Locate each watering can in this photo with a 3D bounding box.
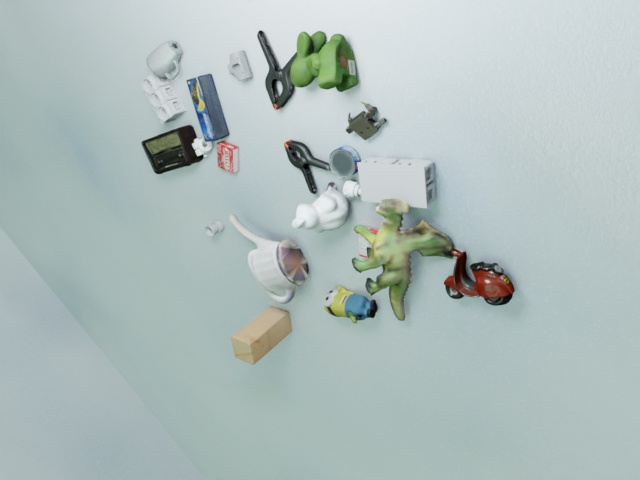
[{"bbox_3d":[-0.166,0.052,1.679,0.222,0.105,0.346,-19,101,43],"label":"watering can"}]

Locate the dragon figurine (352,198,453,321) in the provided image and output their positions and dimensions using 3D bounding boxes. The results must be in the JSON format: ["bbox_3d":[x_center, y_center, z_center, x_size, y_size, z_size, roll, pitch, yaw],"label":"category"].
[{"bbox_3d":[0.228,0.050,1.343,0.241,0.125,0.403,-17,123,29],"label":"dragon figurine"}]

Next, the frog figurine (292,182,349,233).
[{"bbox_3d":[0.004,-0.072,1.433,0.123,0.162,0.134,44,133,9],"label":"frog figurine"}]
